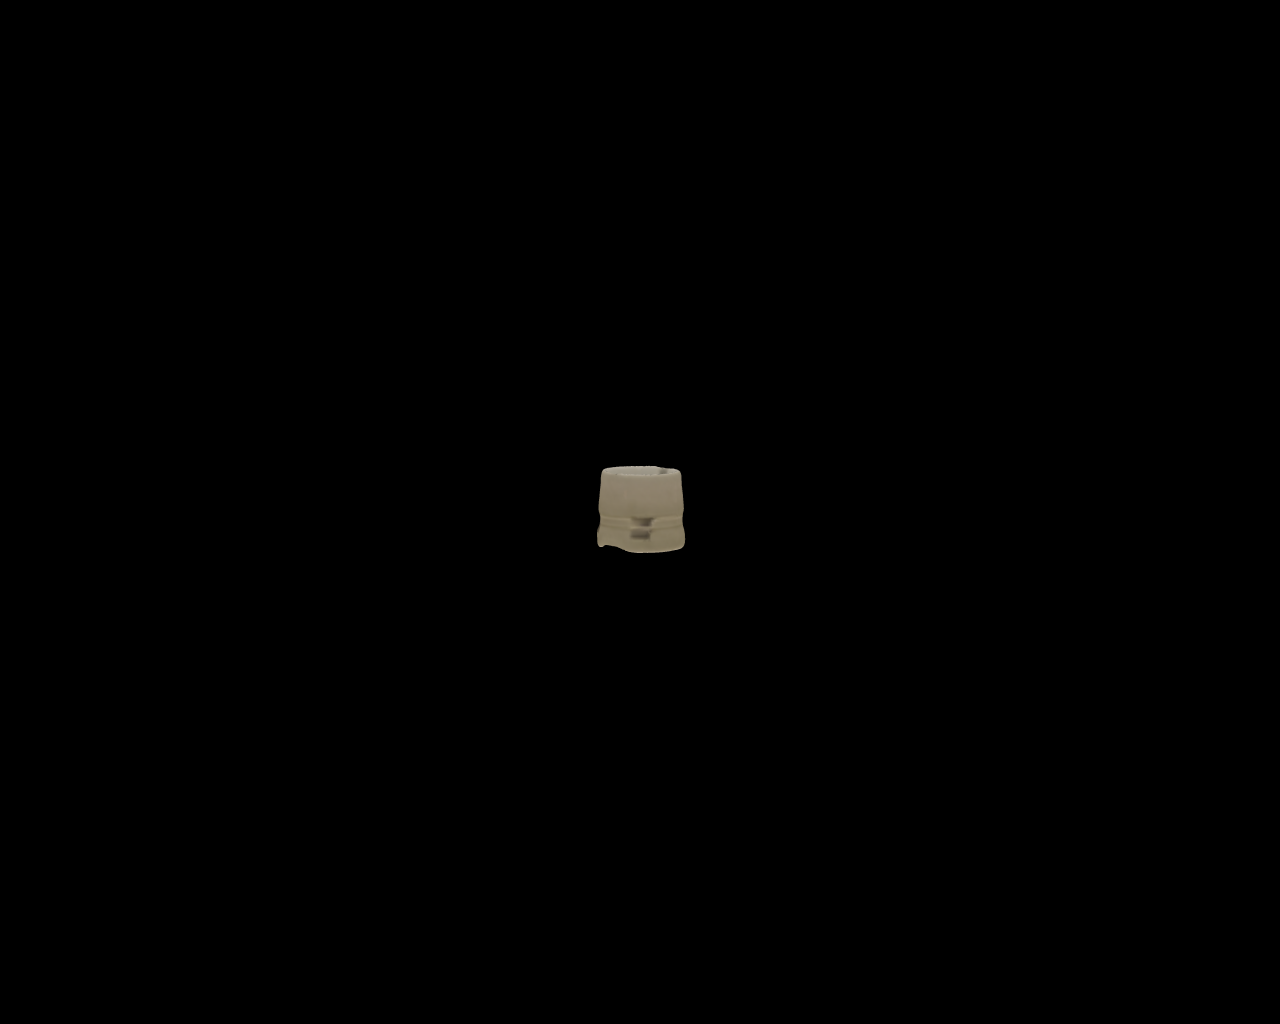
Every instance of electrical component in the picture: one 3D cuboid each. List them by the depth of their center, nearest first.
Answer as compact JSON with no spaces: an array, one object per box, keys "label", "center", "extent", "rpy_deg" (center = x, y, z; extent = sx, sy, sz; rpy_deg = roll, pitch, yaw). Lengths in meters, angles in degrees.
[{"label":"electrical component","center":[0.001,-0.003,0.650],"extent":[0.055,0.047,0.055],"rpy_deg":[0,9,0]}]
